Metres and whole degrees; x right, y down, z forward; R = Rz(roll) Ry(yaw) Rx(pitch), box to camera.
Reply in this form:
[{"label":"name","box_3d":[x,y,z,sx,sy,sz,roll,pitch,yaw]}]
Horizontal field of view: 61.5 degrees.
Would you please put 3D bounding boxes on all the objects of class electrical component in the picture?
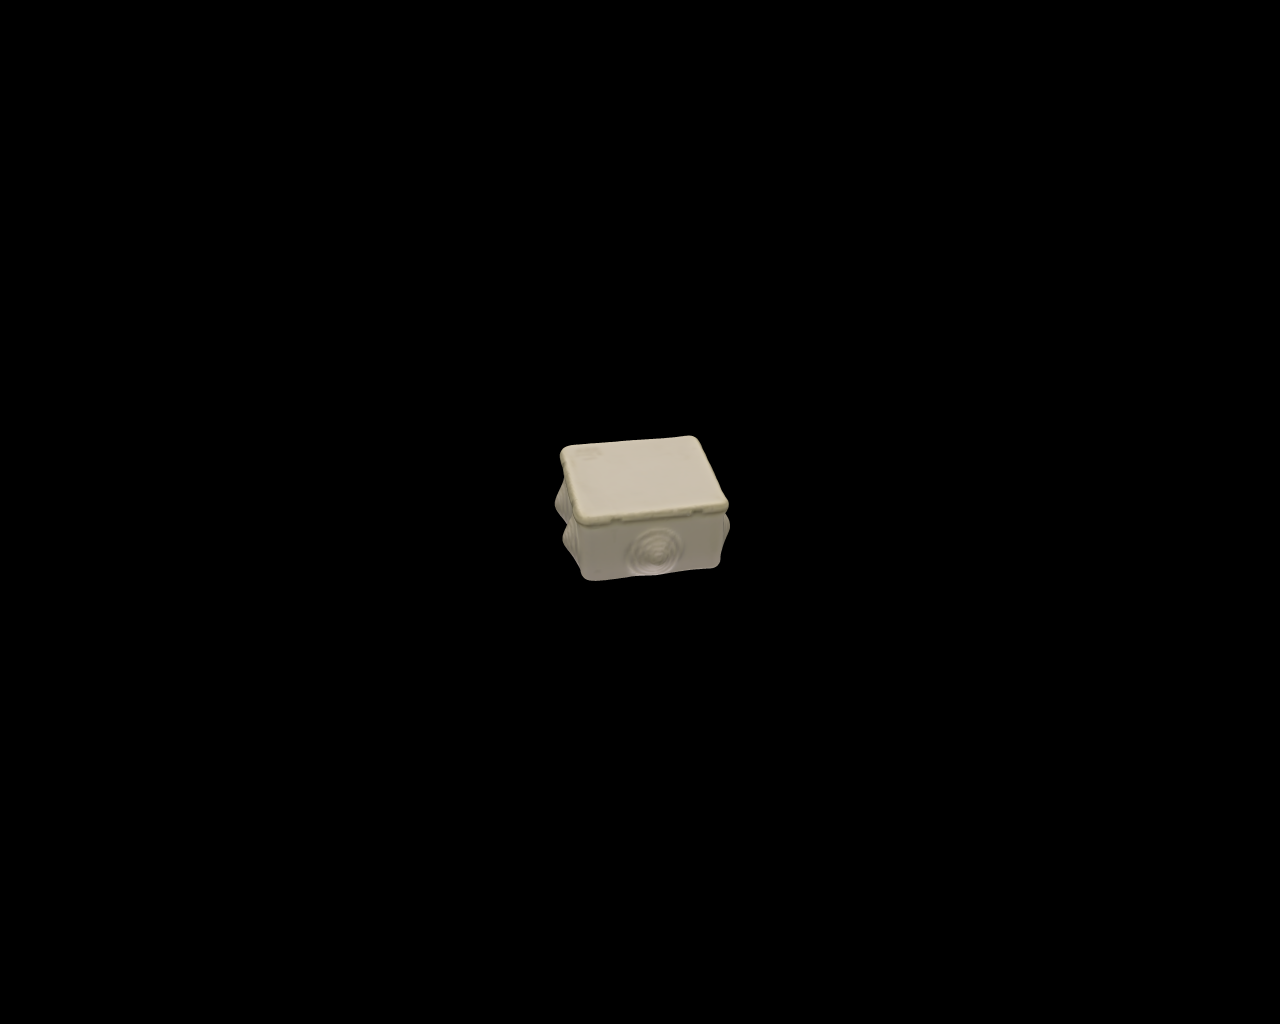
[{"label":"electrical component","box_3d":[0.001,-0.003,0.650,0.100,0.048,0.100,-6,33,-9]}]
